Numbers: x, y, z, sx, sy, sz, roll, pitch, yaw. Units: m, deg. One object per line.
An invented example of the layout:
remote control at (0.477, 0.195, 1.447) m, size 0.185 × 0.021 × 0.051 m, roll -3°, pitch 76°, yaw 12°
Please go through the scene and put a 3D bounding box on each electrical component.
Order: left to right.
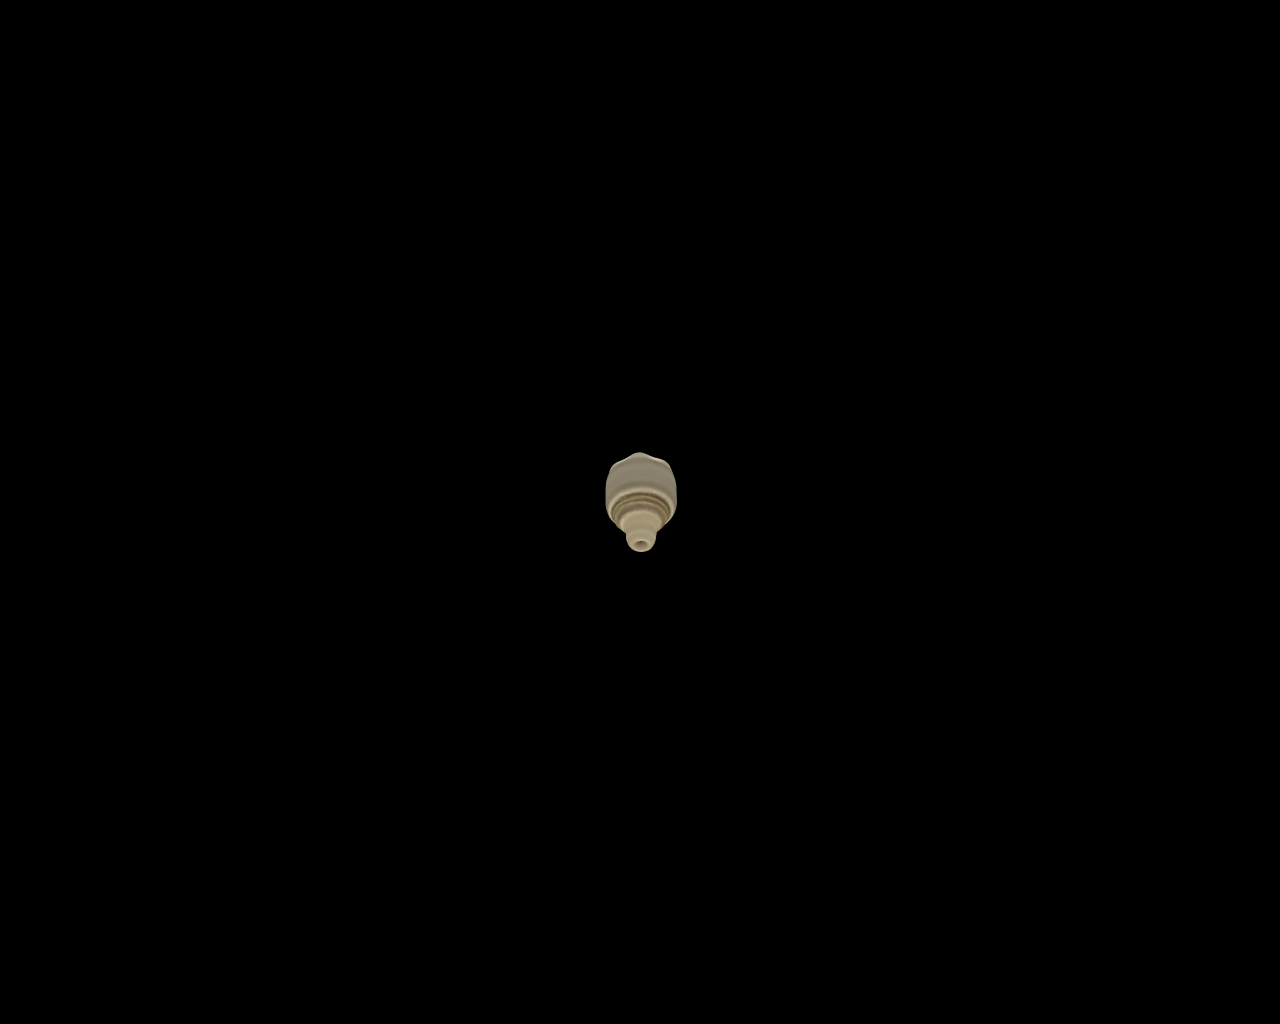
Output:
electrical component at (0.001, -0.003, 0.650) m, size 0.043 × 0.062 × 0.043 m, roll 0°, pitch -42°, yaw 0°
